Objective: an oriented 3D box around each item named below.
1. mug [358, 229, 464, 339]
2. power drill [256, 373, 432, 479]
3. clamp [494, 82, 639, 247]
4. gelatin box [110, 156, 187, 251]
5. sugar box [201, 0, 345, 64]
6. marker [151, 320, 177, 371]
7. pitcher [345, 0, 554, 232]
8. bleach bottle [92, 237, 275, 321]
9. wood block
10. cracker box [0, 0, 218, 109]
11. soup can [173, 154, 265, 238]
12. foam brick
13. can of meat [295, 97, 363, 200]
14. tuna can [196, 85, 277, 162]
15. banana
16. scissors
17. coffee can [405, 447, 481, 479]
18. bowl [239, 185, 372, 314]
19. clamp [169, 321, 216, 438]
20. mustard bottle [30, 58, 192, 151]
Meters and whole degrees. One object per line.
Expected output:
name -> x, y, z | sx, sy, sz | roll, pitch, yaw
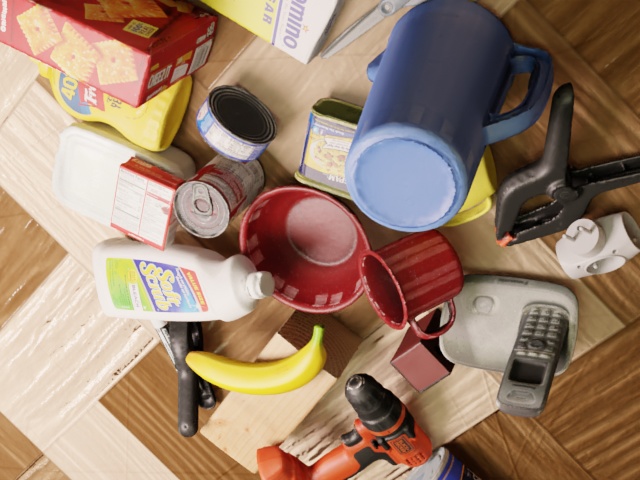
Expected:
mug -> 0.104, 0.048, 1.134 | 0.117, 0.081, 0.093 | 62, 160, 9
power drill -> 0.022, 0.242, 1.262 | 0.188, 0.057, 0.184 | -27, 132, 13
clamp -> 0.236, -0.065, 1.054 | 0.164, 0.036, 0.210 | 29, 134, -26
gelatin box -> -0.196, -0.042, 1.213 | 0.073, 0.030, 0.089 | 24, 124, 12
sugar box -> -0.063, -0.266, 1.098 | 0.176, 0.048, 0.093 | 32, 124, 6
marker -> -0.188, 0.149, 1.394 | 0.020, 0.020, 0.121 | -13, 110, 29
pitcher -> 0.112, -0.116, 0.979 | 0.145, 0.242, 0.149 | 36, 128, -10
bleach bottle -> -0.159, 0.045, 1.258 | 0.251, 0.067, 0.102 | -2, 99, 38
wood block -> -0.049, 0.180, 1.306 | 0.090, 0.090, 0.206 | 38, 125, 1
cracker box -> -0.237, -0.234, 1.121 | 0.214, 0.164, 0.072 | 27, 122, 8
soup can -> -0.111, -0.055, 1.199 | 0.069, 0.102, 0.068 | 11, 121, 19
foam brick -> 0.123, 0.125, 1.208 | 0.053, 0.078, 0.051 | 46, 124, -6
can of meat -> 0.031, -0.096, 1.142 | 0.102, 0.057, 0.084 | 20, 121, 13
tuna can -> -0.091, -0.126, 1.162 | 0.086, 0.086, 0.034 | 41, 126, -1
banana -> -0.065, 0.144, 1.219 | 0.198, 0.037, 0.069 | -15, 88, 30
scissors -> 0.088, -0.228, 1.069 | 0.096, 0.016, 0.202 | 39, 125, 0
coffee can -> 0.170, 0.333, 1.283 | 0.140, 0.102, 0.103 | 40, 125, -1
bowl -> -0.008, 0.001, 1.212 | 0.162, 0.055, 0.162 | 11, 120, 19
clamp -> -0.161, 0.155, 1.351 | 0.039, 0.120, 0.171 | -3, 90, 3
mustard bottle -> -0.246, -0.179, 1.216 | 0.192, 0.058, 0.096 | 24, 104, 12
